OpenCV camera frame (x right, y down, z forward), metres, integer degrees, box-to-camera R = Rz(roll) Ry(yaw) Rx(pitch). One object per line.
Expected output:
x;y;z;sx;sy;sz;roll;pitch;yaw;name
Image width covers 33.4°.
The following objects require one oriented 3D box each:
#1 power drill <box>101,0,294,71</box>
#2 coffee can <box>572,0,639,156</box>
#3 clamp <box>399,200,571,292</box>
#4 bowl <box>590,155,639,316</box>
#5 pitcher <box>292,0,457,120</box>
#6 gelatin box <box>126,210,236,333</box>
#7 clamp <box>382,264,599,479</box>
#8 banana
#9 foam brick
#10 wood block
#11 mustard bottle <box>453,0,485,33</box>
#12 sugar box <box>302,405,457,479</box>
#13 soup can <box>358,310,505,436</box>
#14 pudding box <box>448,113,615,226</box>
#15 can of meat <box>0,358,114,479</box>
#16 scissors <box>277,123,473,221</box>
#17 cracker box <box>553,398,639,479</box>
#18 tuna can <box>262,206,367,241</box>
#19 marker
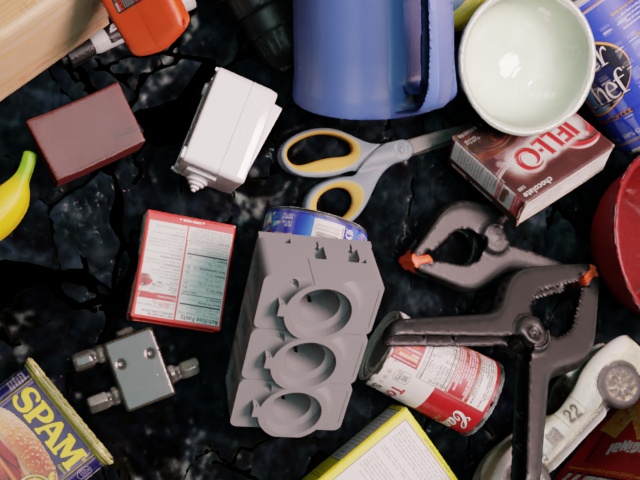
-0.094;-0.199;0.823;0.184;0.057;0.187;60;30;-8;power drill
0.269;-0.160;0.939;0.102;0.103;0.140;-37;94;-16;coffee can
0.153;0.008;0.925;0.171;0.039;0.120;-25;86;-18;clamp
0.287;0.003;0.936;0.161;0.055;0.162;7;78;-37;bowl
0.044;-0.217;0.804;0.149;0.144;0.243;8;119;20;pitcher
-0.111;0.026;0.857;0.073;0.030;0.089;10;81;-15;gelatin box
0.156;0.077;0.865;0.164;0.036;0.209;43;56;1;clamp
-0.305;-0.013;0.805;0.197;0.037;0.069;-14;88;-15;banana
-0.184;-0.082;0.837;0.078;0.051;0.053;-26;94;-16;foam brick
-0.269;-0.154;0.793;0.206;0.090;0.091;-39;81;-15;wood block
0.089;-0.233;0.922;0.191;0.058;0.096;33;80;-10;mustard bottle
0.024;0.224;0.864;0.176;0.048;0.093;-36;94;-12;sugar box
0.091;0.109;0.882;0.102;0.069;0.068;28;78;-10;soup can
0.180;-0.074;0.914;0.113;0.039;0.090;-33;61;-23;pudding box
-0.220;0.154;0.801;0.084;0.057;0.102;-39;94;-13;can of meat
0.063;-0.057;0.919;0.201;0.016;0.096;-1;86;-15;scissors
0.283;0.176;0.876;0.072;0.164;0.213;45;75;-4;cracker box
-0.006;0.001;0.858;0.086;0.086;0.034;16;79;-13;tuna can
-0.157;-0.173;0.870;0.121;0.020;0.020;-30;92;-16;marker
